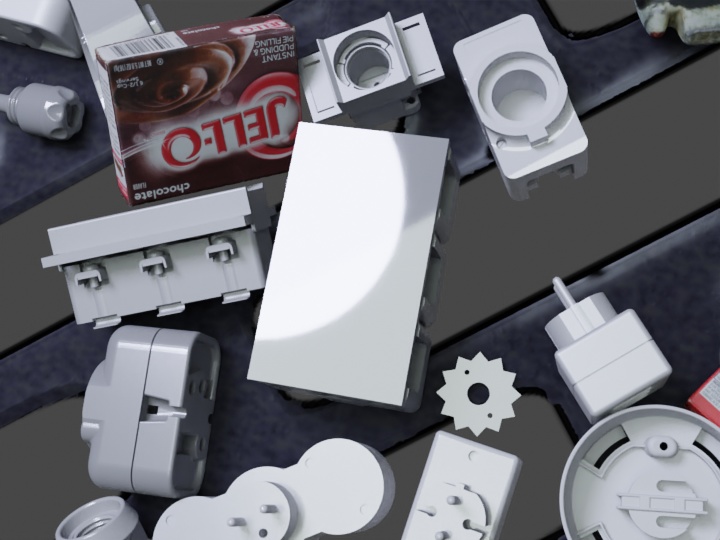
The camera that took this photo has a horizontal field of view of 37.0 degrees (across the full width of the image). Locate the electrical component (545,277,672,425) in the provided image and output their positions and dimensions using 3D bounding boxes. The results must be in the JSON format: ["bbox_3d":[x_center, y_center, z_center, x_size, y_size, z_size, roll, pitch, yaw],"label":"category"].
[{"bbox_3d":[0.126,0.038,0.582,0.047,0.065,0.076,-31,73,4],"label":"electrical component"}]

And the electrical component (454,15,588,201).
[{"bbox_3d":[0.093,-0.094,0.623,0.050,0.055,0.089,-22,74,7],"label":"electrical component"}]

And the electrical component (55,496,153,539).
[{"bbox_3d":[-0.142,0.163,0.612,0.048,0.066,0.055,-19,108,7],"label":"electrical component"}]

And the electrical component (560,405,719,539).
[{"bbox_3d":[0.155,0.121,0.559,0.099,0.064,0.099,-3,77,12],"label":"electrical component"}]

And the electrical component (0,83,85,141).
[{"bbox_3d":[-0.214,-0.105,0.703,0.061,0.035,0.035,12,81,16],"label":"electrical component"}]

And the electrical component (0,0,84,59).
[{"bbox_3d":[-0.222,-0.185,0.712,0.095,0.053,0.059,16,82,15],"label":"electrical component"}]

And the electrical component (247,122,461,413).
[{"bbox_3d":[0.000,0.000,0.620,0.089,0.061,0.150,8,80,14],"label":"electrical component"}]

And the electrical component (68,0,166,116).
[{"bbox_3d":[-0.147,-0.130,0.664,0.064,0.099,0.099,-30,73,-2],"label":"electrical component"}]

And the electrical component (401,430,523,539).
[{"bbox_3d":[0.050,0.132,0.573,0.047,0.075,0.083,17,82,15],"label":"electrical component"}]

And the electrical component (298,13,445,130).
[{"bbox_3d":[0.008,-0.115,0.642,0.081,0.064,0.042,-18,75,7],"label":"electrical component"}]

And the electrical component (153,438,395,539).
[{"bbox_3d":[-0.052,0.135,0.595,0.138,0.073,0.052,-23,74,6],"label":"electrical component"}]

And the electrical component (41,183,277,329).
[{"bbox_3d":[-0.114,-0.008,0.641,0.121,0.079,0.063,-11,96,10],"label":"electrical component"}]

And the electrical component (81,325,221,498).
[{"bbox_3d":[-0.123,0.083,0.632,0.059,0.054,0.095,5,79,13],"label":"electrical component"}]
